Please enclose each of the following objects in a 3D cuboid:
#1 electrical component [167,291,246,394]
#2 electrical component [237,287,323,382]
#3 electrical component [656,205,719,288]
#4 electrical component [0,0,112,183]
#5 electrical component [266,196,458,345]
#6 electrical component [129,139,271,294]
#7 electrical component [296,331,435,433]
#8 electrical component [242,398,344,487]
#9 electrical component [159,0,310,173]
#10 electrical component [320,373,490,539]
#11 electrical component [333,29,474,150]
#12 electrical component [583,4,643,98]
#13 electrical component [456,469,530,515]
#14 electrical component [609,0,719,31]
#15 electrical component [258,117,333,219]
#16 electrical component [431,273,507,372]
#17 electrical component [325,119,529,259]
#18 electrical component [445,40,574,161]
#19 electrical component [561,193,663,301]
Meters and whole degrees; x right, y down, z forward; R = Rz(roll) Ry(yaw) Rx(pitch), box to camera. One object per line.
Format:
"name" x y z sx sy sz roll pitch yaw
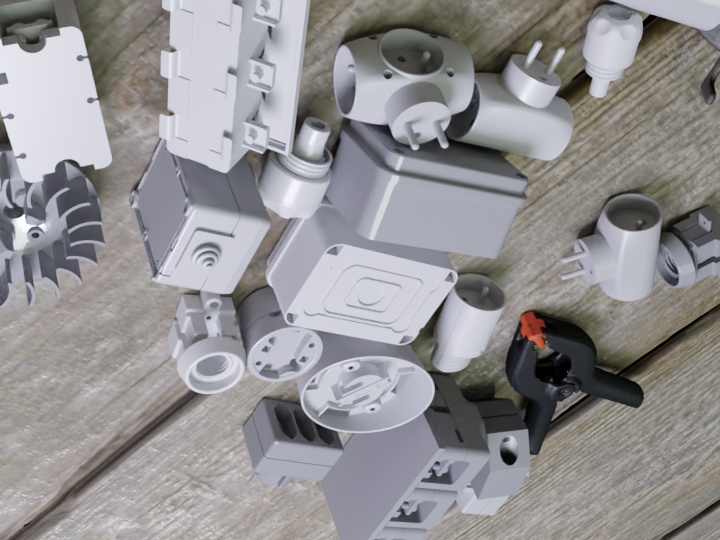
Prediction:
"electrical component" -0.108 0.053 0.757 0.048 0.055 0.066 5 129 -27
"electrical component" -0.060 0.045 0.777 0.055 0.047 0.055 -12 135 -13
"electrical component" 0.268 -0.015 0.866 0.055 0.048 0.066 -25 137 -11
"electrical component" -0.170 -0.103 0.580 0.050 0.055 0.089 -14 135 -11
"electrical component" 0.000 0.000 0.753 0.113 0.057 0.078 13 125 -33
"electrical component" -0.094 -0.031 0.653 0.061 0.096 0.061 12 125 -33
"electrical component" 0.000 0.083 0.827 0.099 0.064 0.099 -12 135 -13
"electrical component" -0.064 0.150 0.877 0.066 0.047 0.076 15 124 -33
"electrical component" -0.074 -0.120 0.591 0.079 0.063 0.121 21 132 12
"electrical component" 0.038 0.168 0.907 0.062 0.089 0.150 12 125 -32
"electrical component" 0.031 -0.103 0.652 0.077 0.079 0.044 -5 145 -19
"electrical component" 0.163 -0.141 0.706 0.035 0.035 0.061 -10 137 -15
"electrical component" 0.101 0.183 0.981 0.077 0.047 0.065 12 126 -32
"electrical component" 0.192 -0.195 0.657 0.077 0.044 0.079 13 106 -15
"electrical component" -0.038 -0.067 0.683 0.043 0.043 0.062 7 127 -29
"electrical component" 0.081 0.047 0.844 0.043 0.043 0.081 0 132 -23
"electrical component" 0.043 -0.055 0.699 0.113 0.078 0.057 8 116 -30
"electrical component" 0.105 -0.113 0.700 0.077 0.043 0.079 8 128 -30
"electrical component" 0.193 -0.012 0.835 0.079 0.044 0.077 -17 136 -8
